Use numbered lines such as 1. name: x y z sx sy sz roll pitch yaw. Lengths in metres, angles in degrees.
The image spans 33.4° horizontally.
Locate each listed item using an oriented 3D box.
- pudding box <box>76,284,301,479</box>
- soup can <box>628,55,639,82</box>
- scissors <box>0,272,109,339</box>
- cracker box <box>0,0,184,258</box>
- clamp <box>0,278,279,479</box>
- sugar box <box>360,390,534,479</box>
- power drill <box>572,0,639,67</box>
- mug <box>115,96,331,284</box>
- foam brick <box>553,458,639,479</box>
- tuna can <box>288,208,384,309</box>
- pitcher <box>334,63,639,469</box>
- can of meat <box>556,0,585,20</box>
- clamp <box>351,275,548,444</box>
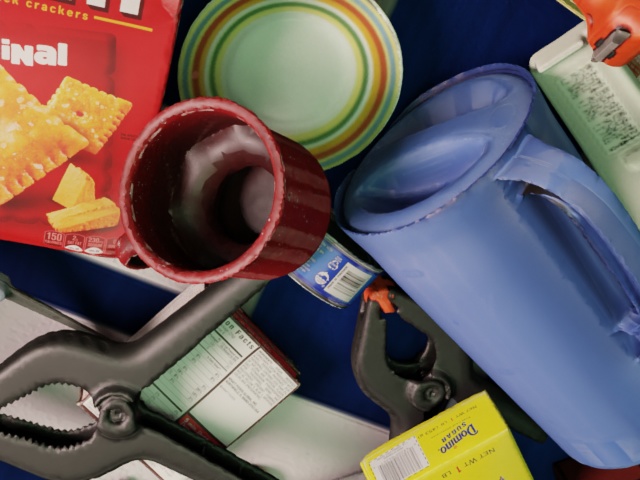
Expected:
1. pudding box: -0.082 0.091 0.675 0.113 0.039 0.090 -41 106 4
2. soup can: 0.207 -0.109 0.620 0.068 0.068 0.102 28 121 -15
3. scissors: -0.211 0.024 0.620 0.096 0.016 0.201 -5 150 24
4. cracker box: -0.159 -0.097 0.551 0.164 0.072 0.214 11 129 -11
5. clamp: -0.111 0.105 0.634 0.210 0.036 0.164 -11 105 1
6. sugar box: 0.104 0.187 0.703 0.093 0.048 0.176 -29 123 2
7. power drill: 0.139 -0.197 0.539 0.184 0.057 0.188 -41 85 -4
8. mug: -0.054 -0.015 0.562 0.117 0.081 0.093 -32 74 17
9. foam brick: 0.200 0.191 0.737 0.051 0.053 0.078 -18 109 -2
10. tuna can: -0.004 0.001 0.632 0.086 0.086 0.034 38 100 -17
11. pitcher: 0.134 0.027 0.623 0.145 0.149 0.242 -31 117 23
12. can of meat: 0.153 -0.178 0.603 0.102 0.057 0.084 38 103 3
13. clamp: 0.080 0.093 0.698 0.120 0.039 0.171 -22 116 -7
